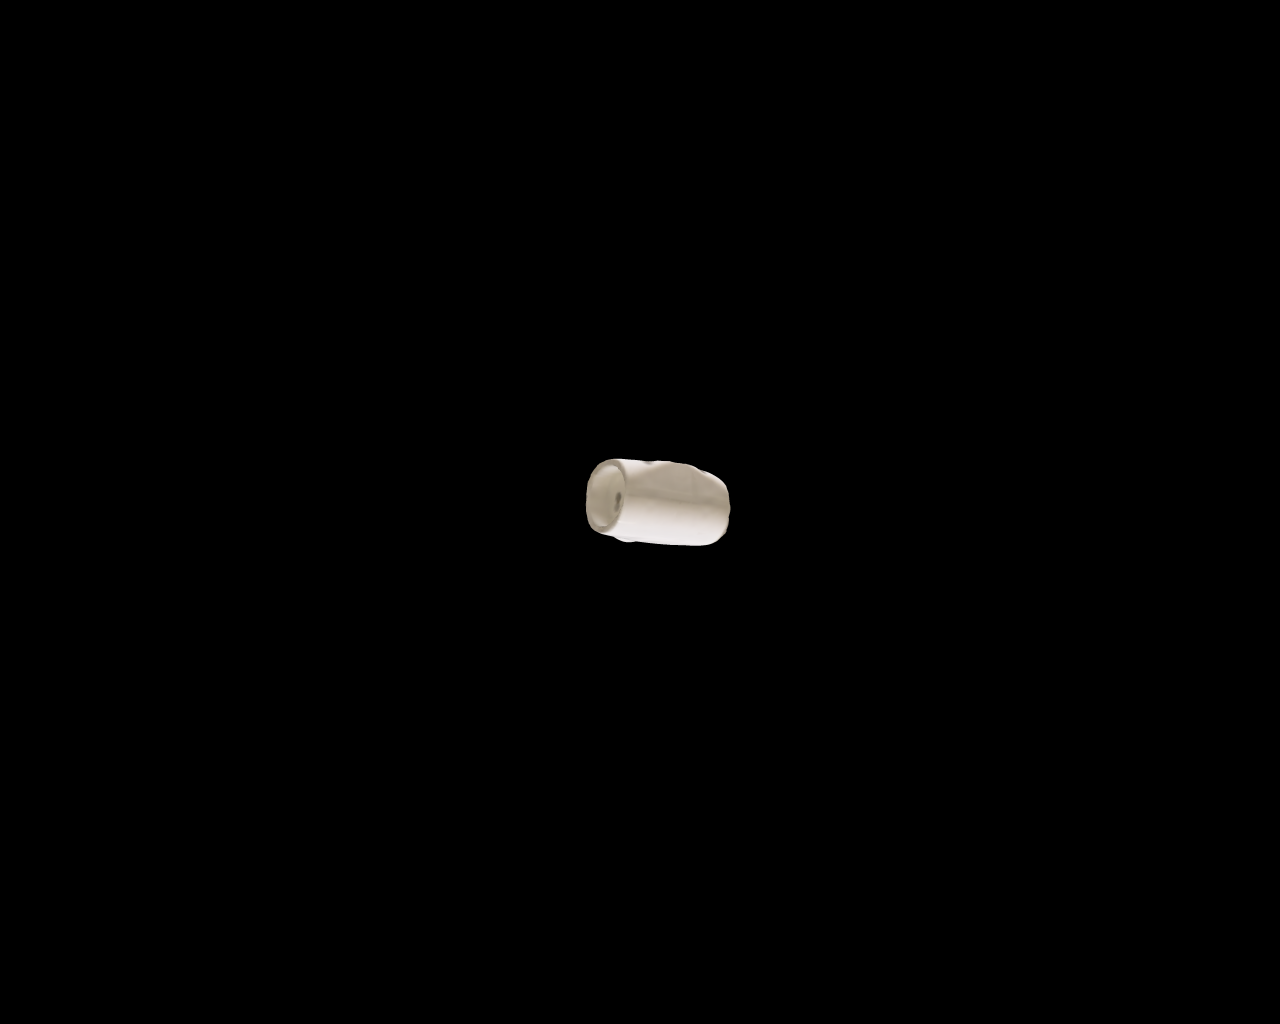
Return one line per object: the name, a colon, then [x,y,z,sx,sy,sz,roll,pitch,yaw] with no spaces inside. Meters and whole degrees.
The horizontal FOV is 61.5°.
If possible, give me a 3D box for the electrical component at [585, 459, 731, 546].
electrical component: [0.001,-0.003,0.650,0.077,0.044,0.079,8,-14,-35]
